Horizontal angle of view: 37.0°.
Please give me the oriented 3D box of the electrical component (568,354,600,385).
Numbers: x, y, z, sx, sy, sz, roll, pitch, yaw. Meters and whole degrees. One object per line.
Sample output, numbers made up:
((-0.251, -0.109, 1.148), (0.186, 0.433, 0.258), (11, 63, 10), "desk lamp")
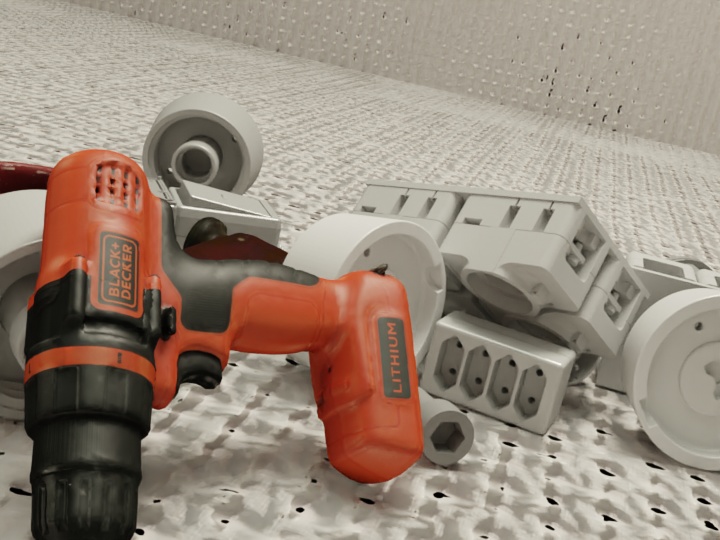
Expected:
((0.129, 0.046, 0.770), (0.043, 0.043, 0.081), (2, 18, -33), "electrical component")

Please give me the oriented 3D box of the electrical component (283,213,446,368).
((-0.005, 0.017, 0.660), (0.060, 0.108, 0.108), (18, 15, 41), "electrical component")

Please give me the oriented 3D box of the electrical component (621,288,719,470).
((0.215, 0.063, 0.666), (0.108, 0.108, 0.060), (11, 9, -3), "electrical component")

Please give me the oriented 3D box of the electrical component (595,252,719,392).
((0.251, 0.051, 0.758), (0.150, 0.089, 0.062), (15, 15, 10), "electrical component")

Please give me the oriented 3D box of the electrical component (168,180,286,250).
((-0.101, -0.029, 0.825), (0.096, 0.061, 0.061), (7, 16, -19), "electrical component")

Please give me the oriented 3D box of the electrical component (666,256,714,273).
((0.255, 0.034, 0.847), (0.080, 0.080, 0.051), (8, 21, -15), "electrical component")

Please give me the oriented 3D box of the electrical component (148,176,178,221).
((-0.171, -0.031, 0.779), (0.062, 0.061, 0.096), (6, 16, -21), "electrical component")

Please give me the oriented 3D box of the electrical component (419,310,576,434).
((0.093, 0.059, 0.686), (0.083, 0.047, 0.076), (19, 16, 19), "electrical component")

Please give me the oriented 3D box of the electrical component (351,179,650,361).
((0.083, 0.000, 0.728), (0.186, 0.060, 0.105), (10, -28, 47), "electrical component")

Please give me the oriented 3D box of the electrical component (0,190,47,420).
((-0.155, 0.022, 0.523), (0.108, 0.108, 0.060), (1, 25, -35), "electrical component")

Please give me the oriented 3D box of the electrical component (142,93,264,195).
((-0.145, -0.102, 0.976), (0.108, 0.108, 0.060), (12, 21, -1), "electrical component")
